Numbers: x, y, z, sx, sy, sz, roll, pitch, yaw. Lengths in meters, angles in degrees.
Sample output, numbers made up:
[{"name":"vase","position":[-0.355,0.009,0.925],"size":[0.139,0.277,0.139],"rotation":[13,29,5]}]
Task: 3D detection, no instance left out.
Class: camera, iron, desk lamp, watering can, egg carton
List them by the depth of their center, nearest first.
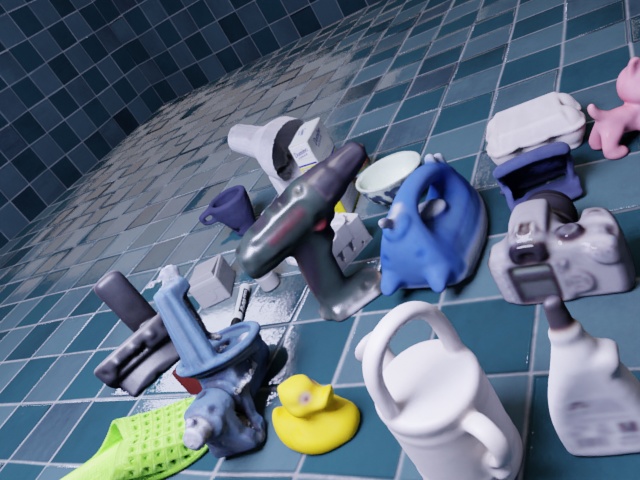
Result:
[{"name":"watering can","position":[0.094,0.135,0.509],"size":[0.172,0.194,0.101],"rotation":[-2,40,44]},{"name":"camera","position":[0.274,-0.008,0.662],"size":[0.142,0.101,0.137],"rotation":[-12,33,34]},{"name":"iron","position":[0.155,-0.043,0.800],"size":[0.118,0.142,0.259],"rotation":[-8,36,39]},{"name":"egg carton","position":[0.337,-0.173,0.903],"size":[0.150,0.069,0.107],"rotation":[-19,30,25]},{"name":"desk lamp","position":[-0.083,-0.141,1.134],"size":[0.202,0.214,0.118],"rotation":[4,44,50]}]

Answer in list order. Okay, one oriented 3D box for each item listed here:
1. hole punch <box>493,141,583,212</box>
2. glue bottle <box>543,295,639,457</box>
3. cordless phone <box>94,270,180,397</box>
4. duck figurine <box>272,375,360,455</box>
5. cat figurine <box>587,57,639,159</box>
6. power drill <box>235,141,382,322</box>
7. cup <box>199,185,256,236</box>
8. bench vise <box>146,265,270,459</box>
[{"name":"hole punch","position":[0.296,-0.099,0.800],"size":[0.108,0.091,0.101],"rotation":[-21,29,21]},{"name":"glue bottle","position":[0.211,0.107,0.455],"size":[0.078,0.173,0.037],"rotation":[-16,31,29]},{"name":"cordless phone","position":[-0.328,0.150,0.941],"size":[0.148,0.185,0.093],"rotation":[-44,29,-22]},{"name":"duck figurine","position":[-0.017,0.191,0.654],"size":[0.104,0.086,0.077],"rotation":[-16,31,29]},{"name":"cat figurine","position":[0.427,-0.194,0.790],"size":[0.128,0.118,0.067],"rotation":[-31,27,4]},{"name":"power drill","position":[0.007,0.003,0.805],"size":[0.230,0.209,0.075],"rotation":[-35,27,-5]},{"name":"cup","position":[-0.188,-0.048,1.222],"size":[0.118,0.095,0.091],"rotation":[-34,27,-4]},{"name":"bench vise","position":[-0.133,0.143,0.707],"size":[0.121,0.220,0.207],"rotation":[-31,27,2]}]
